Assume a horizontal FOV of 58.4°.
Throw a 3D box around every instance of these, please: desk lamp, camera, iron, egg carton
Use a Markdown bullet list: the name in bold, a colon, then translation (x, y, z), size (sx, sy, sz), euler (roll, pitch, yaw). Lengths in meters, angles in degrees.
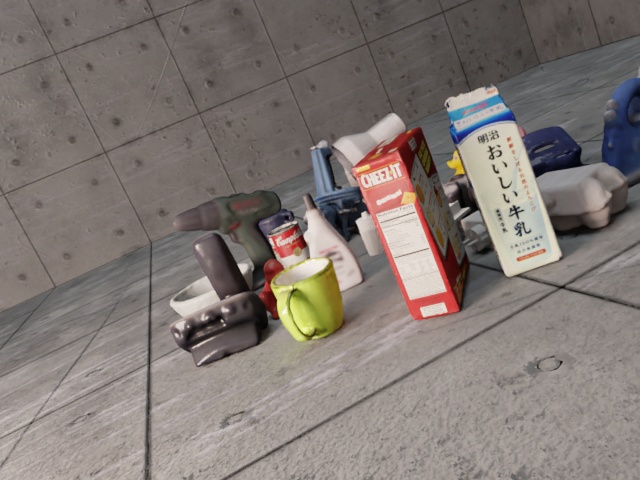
- **desk lamp**: translation (0.154, -0.176, 1.348), size (0.203, 0.214, 0.117), euler (-25, 12, -7)
- **camera**: translation (0.279, -0.081, 0.980), size (0.143, 0.101, 0.137), euler (-22, 12, 5)
- **iron**: translation (0.505, -0.190, 0.927), size (0.259, 0.141, 0.118), euler (-33, 16, -39)
- **egg carton**: translation (0.352, -0.057, 0.817), size (0.107, 0.069, 0.150), euler (-32, 15, -33)

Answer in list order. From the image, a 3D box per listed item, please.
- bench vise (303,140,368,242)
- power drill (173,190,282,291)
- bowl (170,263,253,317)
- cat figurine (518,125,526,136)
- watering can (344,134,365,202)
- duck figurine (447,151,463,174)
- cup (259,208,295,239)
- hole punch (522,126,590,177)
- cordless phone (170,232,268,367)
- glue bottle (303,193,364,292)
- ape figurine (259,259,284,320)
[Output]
- **bench vise**: translation (0.028, -0.109, 1.281), size (0.121, 0.220, 0.208), euler (-19, 13, 20)
- **power drill**: translation (-0.167, -0.001, 1.209), size (0.230, 0.208, 0.075), euler (-30, 14, -27)
- **bowl**: translation (-0.195, 0.113, 1.093), size (0.167, 0.075, 0.167), euler (-22, 12, 5)
- **cat figurine**: translation (0.390, -0.192, 1.209), size (0.128, 0.118, 0.067), euler (-26, 13, -12)
- **watering can**: translation (0.116, -0.179, 1.480), size (0.101, 0.194, 0.172), euler (-24, 12, -4)
- **duck figurine**: translation (0.337, -0.170, 1.288), size (0.104, 0.086, 0.078), euler (-18, 13, 24)
- **cup**: translation (-0.099, -0.025, 1.456), size (0.117, 0.095, 0.092), euler (-14, 15, 37)
- **hole punch**: translation (0.421, -0.156, 1.057), size (0.108, 0.091, 0.101), euler (-22, 12, 7)
- **cordless phone**: translation (-0.175, 0.089, 0.897), size (0.147, 0.185, 0.094), euler (-24, 12, -2)
- **glue bottle**: translation (0.009, 0.003, 0.948), size (0.078, 0.173, 0.037), euler (-24, 12, -3)
- **ape figurine**: translation (-0.070, 0.077, 0.975), size (0.077, 0.092, 0.076), euler (-19, 13, 19)
